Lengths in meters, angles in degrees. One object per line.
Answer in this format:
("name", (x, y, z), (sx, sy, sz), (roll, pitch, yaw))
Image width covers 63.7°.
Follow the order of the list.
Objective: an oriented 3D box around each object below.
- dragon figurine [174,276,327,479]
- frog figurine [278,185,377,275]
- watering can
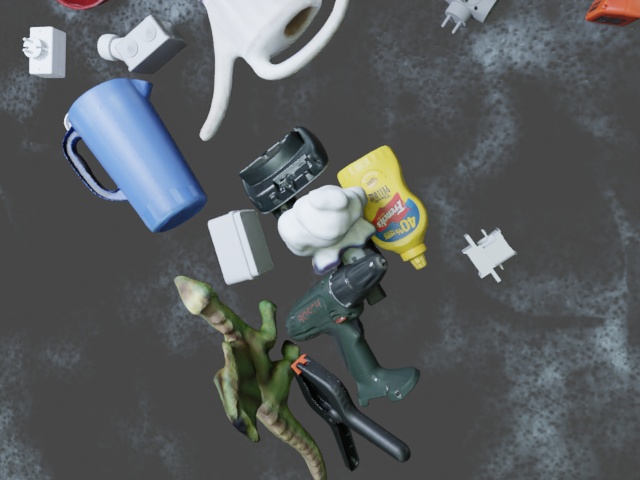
("dragon figurine", (-0.098, 0.227, 0.770), (0.122, 0.243, 0.412), (-31, 84, 9))
("frog figurine", (0.002, -0.037, 0.732), (0.137, 0.156, 0.125), (-19, 59, 10))
("watering can", (-0.117, -0.339, 0.818), (0.345, 0.104, 0.225), (-40, 82, 11))
